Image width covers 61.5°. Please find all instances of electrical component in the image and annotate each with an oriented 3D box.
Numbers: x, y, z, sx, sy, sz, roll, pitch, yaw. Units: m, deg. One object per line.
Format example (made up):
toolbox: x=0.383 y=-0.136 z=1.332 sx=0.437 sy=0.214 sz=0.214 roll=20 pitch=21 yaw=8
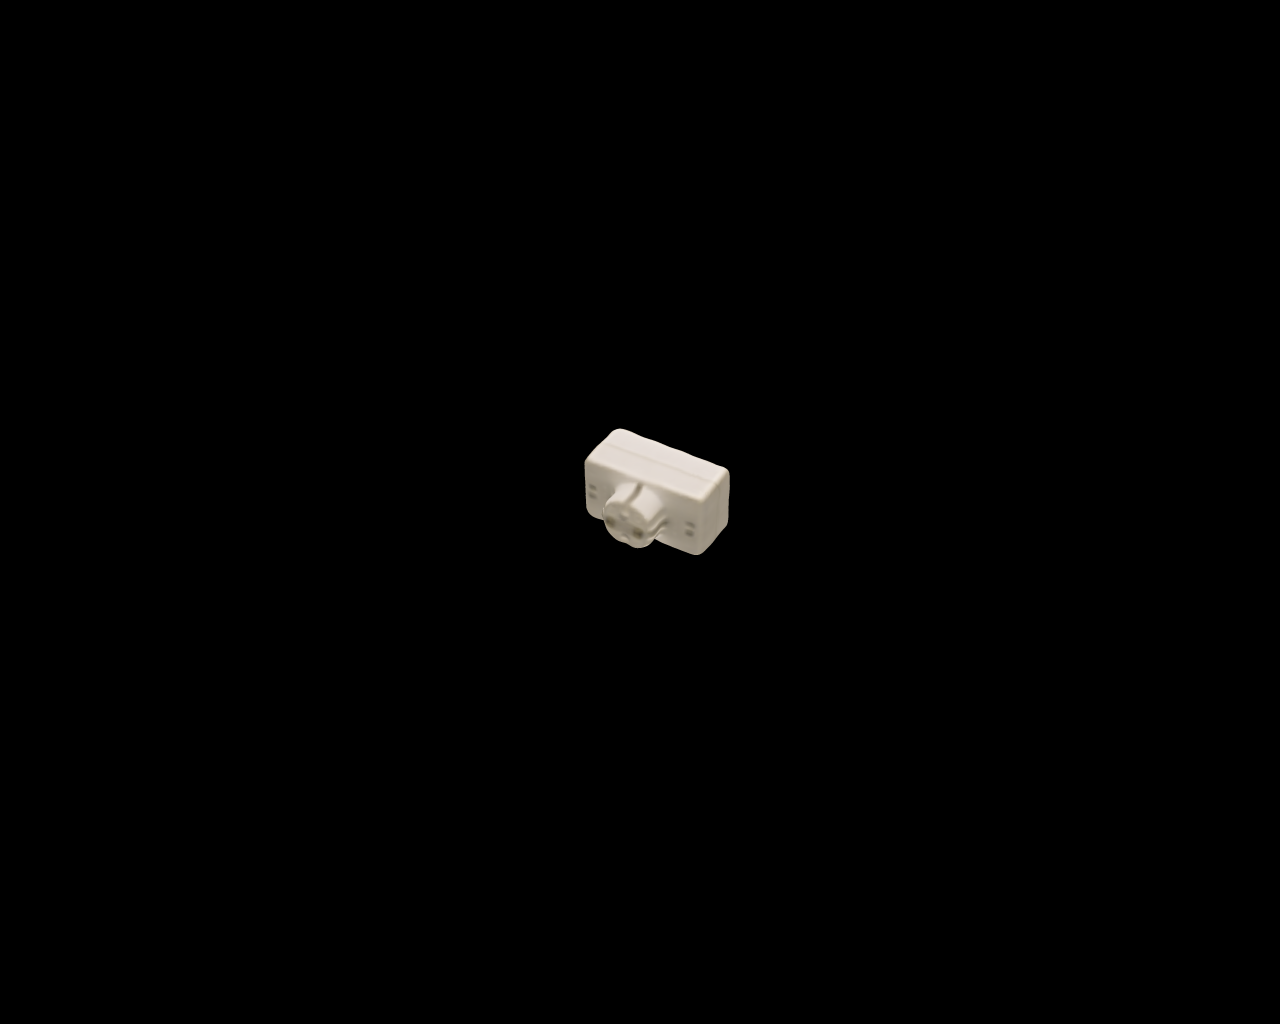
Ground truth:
electrical component: x=0.001 y=-0.003 z=0.650 sx=0.083 sy=0.047 sz=0.076 roll=22 pitch=45 yaw=23
